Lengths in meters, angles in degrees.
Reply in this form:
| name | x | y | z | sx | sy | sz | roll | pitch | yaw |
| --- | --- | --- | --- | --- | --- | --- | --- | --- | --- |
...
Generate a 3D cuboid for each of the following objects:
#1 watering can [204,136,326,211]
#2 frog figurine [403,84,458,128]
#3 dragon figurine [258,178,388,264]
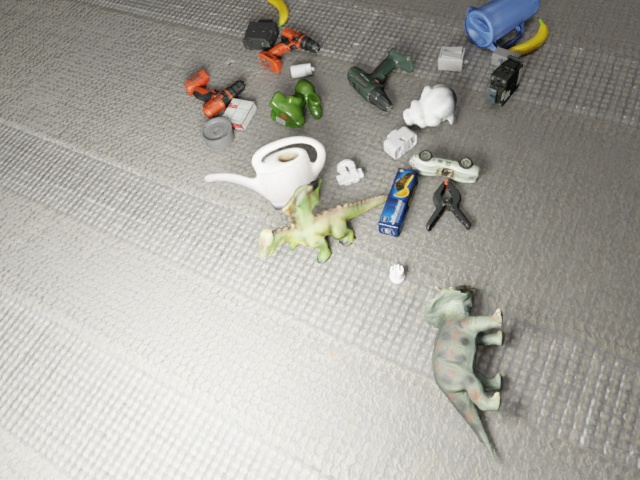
| name | x | y | z | sx | sy | sz | roll | pitch | yaw |
| --- | --- | --- | --- | --- | --- | --- | --- | --- | --- |
| watering can | -0.138 | -0.176 | 1.495 | 0.347 | 0.219 | 0.106 | -21 | 38 | 1 |
| frog figurine | 0.341 | -0.417 | 1.605 | 0.159 | 0.121 | 0.139 | -3 | 78 | -4 |
| dragon figurine | 0.004 | -0.070 | 1.392 | 0.412 | 0.238 | 0.124 | -37 | 55 | -10 |
